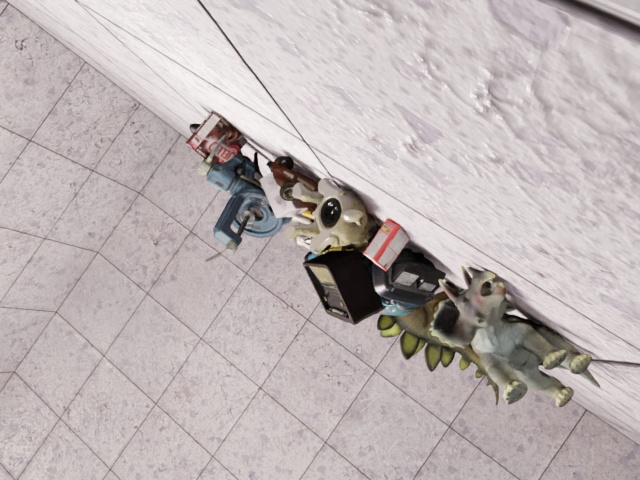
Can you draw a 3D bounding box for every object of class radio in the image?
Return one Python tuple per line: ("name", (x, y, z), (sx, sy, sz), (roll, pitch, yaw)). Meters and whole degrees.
("radio", (0.042, 0.092, 1.090), (0.131, 0.073, 0.229), (65, 168, -4))

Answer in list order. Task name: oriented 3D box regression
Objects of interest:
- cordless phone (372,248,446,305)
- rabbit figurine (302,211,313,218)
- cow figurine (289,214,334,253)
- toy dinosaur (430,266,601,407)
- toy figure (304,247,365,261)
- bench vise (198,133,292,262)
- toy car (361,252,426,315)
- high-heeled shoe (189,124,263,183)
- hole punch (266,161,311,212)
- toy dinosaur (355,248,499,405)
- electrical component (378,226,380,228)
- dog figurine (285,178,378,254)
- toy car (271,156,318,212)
("cordless phone", (0.144, 0.036, 1.055), (0.146, 0.088, 0.184), (16, -153, -35))
("rabbit figurine", (0.016, -0.047, 1.366), (0.162, 0.122, 0.173), (44, 164, -4))
("cow figurine", (-0.001, -0.005, 1.210), (0.098, 0.068, 0.167), (23, 177, 26))
("toy dinosaur", (0.316, 0.166, 0.874), (0.404, 0.131, 0.192), (30, -165, -46))
("toy figure", (0.044, 0.044, 1.296), (0.180, 0.089, 0.082), (-14, 123, 30))
("bench vise", (-0.162, -0.068, 1.076), (0.223, 0.129, 0.241), (41, -142, -21))
("toy car", (0.133, 0.100, 1.116), (0.109, 0.103, 0.162), (-3, -133, -48))
("high-heeled shoe", (-0.209, -0.164, 1.228), (0.086, 0.145, 0.248), (-9, 163, 36))
("hole punch", (-0.074, -0.122, 1.218), (0.142, 0.092, 0.116), (32, -155, 12))
("toy dinosaur", (0.247, 0.179, 1.203), (0.471, 0.198, 0.105), (37, -178, 2))
("electrical component", (0.075, -0.022, 1.090), (0.094, 0.063, 0.021), (25, -155, -8))
("dog figurine", (0.060, -0.030, 0.931), (0.190, 0.121, 0.173), (11, -171, -39))
("toy car", (-0.018, -0.086, 1.012), (0.202, 0.053, 0.089), (38, -149, -43))
